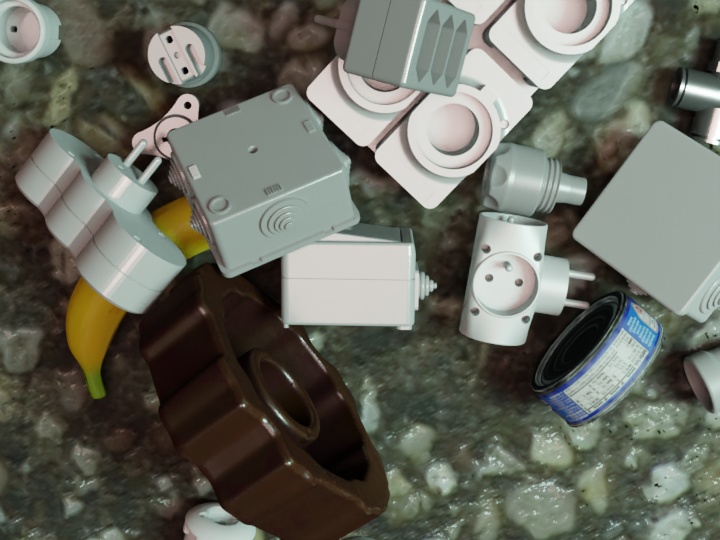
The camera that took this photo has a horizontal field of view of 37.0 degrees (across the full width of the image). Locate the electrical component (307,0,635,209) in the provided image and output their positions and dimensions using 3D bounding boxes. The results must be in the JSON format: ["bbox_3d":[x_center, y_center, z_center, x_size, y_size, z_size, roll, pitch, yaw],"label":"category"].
[{"bbox_3d":[0.068,-0.139,0.644,0.105,0.060,0.186,43,99,-7],"label":"electrical component"}]

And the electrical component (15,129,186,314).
[{"bbox_3d":[-0.146,-0.044,0.643,0.073,0.052,0.138,-50,56,9],"label":"electrical component"}]

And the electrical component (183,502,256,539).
[{"bbox_3d":[-0.099,0.191,0.723,0.048,0.048,0.062,16,108,-2],"label":"electrical component"}]

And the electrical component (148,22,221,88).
[{"bbox_3d":[-0.108,-0.131,0.656,0.040,0.046,0.040,0,101,1],"label":"electrical component"}]

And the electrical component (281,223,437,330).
[{"bbox_3d":[0.000,0.000,0.673,0.096,0.061,0.061,1,102,1],"label":"electrical component"}]

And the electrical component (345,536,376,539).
[{"bbox_3d":[0.000,0.212,0.723,0.055,0.047,0.055,0,101,1],"label":"electrical component"}]

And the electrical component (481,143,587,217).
[{"bbox_3d":[0.109,-0.054,0.669,0.062,0.043,0.043,10,101,-3],"label":"electrical component"}]

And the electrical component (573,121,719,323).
[{"bbox_3d":[0.194,-0.027,0.650,0.100,0.048,0.099,42,102,35],"label":"electrical component"}]

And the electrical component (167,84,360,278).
[{"bbox_3d":[-0.059,-0.056,0.637,0.100,0.099,0.048,-24,143,-9],"label":"electrical component"}]

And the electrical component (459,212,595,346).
[{"bbox_3d":[0.108,0.008,0.681,0.079,0.044,0.077,9,101,0],"label":"electrical component"}]

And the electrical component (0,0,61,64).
[{"bbox_3d":[-0.205,-0.146,0.655,0.040,0.046,0.040,0,101,1],"label":"electrical component"}]

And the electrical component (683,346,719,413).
[{"bbox_3d":[0.239,0.065,0.693,0.046,0.040,0.040,-24,100,0],"label":"electrical component"}]

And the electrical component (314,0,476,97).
[{"bbox_3d":[0.012,-0.128,0.586,0.077,0.066,0.047,20,103,27],"label":"electrical component"}]
